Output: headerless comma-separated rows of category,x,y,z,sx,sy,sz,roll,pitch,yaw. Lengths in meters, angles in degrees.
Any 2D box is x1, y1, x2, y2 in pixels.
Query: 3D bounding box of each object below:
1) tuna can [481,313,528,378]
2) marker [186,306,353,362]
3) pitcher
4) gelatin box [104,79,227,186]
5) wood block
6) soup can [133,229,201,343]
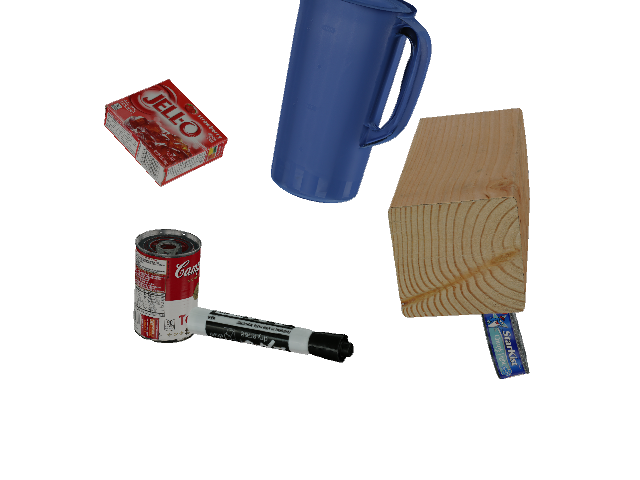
tuna can,0.201,0.107,1.166,0.034,0.086,0.086,-15,-3,11
marker,-0.034,0.064,0.723,0.121,0.020,0.020,8,3,24
pitcher,0.026,-0.167,1.228,0.145,0.243,0.149,9,22,-11
gelatin box,-0.140,-0.099,0.964,0.073,0.089,0.030,-30,-23,-35
wood block,0.115,-0.028,0.837,0.091,0.090,0.206,-4,23,13
soup can,-0.161,0.048,1.116,0.068,0.102,0.068,5,22,-2
